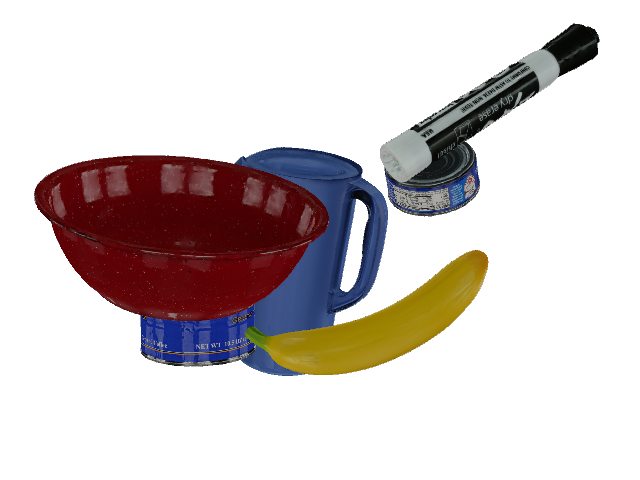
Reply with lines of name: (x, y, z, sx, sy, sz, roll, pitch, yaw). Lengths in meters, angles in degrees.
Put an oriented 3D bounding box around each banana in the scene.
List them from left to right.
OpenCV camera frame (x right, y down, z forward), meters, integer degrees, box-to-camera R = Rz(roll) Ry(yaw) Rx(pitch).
banana: (0.045, 0.059, 0.801, 0.197, 0.070, 0.037, -17, -34, -8)

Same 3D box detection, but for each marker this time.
marker: (0.079, -0.065, 0.483, 0.121, 0.020, 0.020, -33, 11, -17)

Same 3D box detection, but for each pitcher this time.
pitcher: (-0.023, 0.025, 1.189, 0.144, 0.243, 0.149, 0, 19, -19)

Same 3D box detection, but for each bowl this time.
bowl: (-0.078, 0.002, 0.597, 0.162, 0.055, 0.162, 7, 20, -3)

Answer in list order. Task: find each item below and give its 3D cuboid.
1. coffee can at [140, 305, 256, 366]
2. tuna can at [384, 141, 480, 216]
coffee can: (-0.108, 0.027, 0.929, 0.103, 0.140, 0.103, 0, 11, 0)
tuna can: (0.102, -0.061, 0.982, 0.086, 0.034, 0.086, -9, 37, 6)
